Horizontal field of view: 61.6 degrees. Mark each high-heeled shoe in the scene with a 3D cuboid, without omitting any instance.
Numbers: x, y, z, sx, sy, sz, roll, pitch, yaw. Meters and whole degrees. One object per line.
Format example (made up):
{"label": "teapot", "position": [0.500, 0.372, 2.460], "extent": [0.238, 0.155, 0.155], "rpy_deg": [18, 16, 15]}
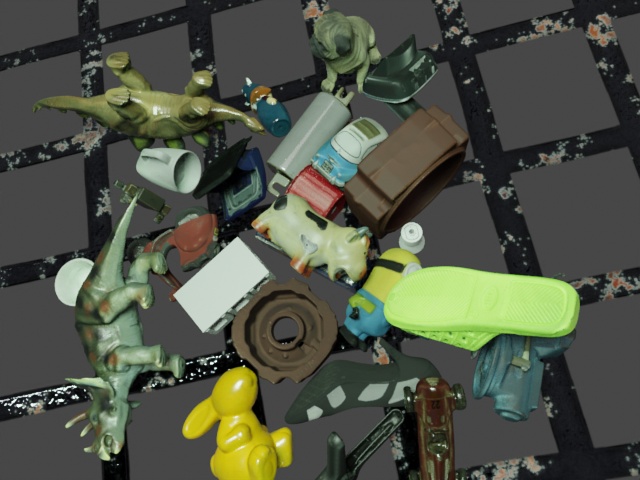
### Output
{"label": "high-heeled shoe", "position": [0.073, 0.258, 0.868], "extent": [0.249, 0.086, 0.145], "rpy_deg": [-39, 104, 16]}

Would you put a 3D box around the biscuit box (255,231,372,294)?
{"label": "biscuit box", "position": [-0.010, 0.019, 0.937], "extent": [0.203, 0.059, 0.063], "rpy_deg": [27, 80, 16]}

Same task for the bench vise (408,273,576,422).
{"label": "bench vise", "position": [0.257, 0.147, 0.827], "extent": [0.241, 0.128, 0.223], "rpy_deg": [16, 75, 10]}

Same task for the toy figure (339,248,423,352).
{"label": "toy figure", "position": [0.100, 0.094, 0.888], "extent": [0.089, 0.082, 0.180], "rpy_deg": [40, 87, 18]}

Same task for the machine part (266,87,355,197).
{"label": "machine part", "position": [-0.020, -0.183, 0.987], "extent": [0.079, 0.079, 0.243], "rpy_deg": [35, 84, 17]}

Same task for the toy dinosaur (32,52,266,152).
{"label": "toy dinosaur", "position": [-0.328, -0.235, 0.987], "extent": [0.472, 0.198, 0.105], "rpy_deg": [12, 68, 2]}

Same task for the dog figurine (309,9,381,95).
{"label": "dog figurine", "position": [0.045, -0.374, 0.970], "extent": [0.121, 0.190, 0.172], "rpy_deg": [-4, 72, 9]}

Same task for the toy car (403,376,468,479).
{"label": "toy car", "position": [0.174, 0.303, 0.802], "extent": [0.089, 0.053, 0.202], "rpy_deg": [-3, 97, 2]}

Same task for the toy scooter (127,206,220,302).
{"label": "toy scooter", "position": [-0.252, 0.030, 0.971], "extent": [0.184, 0.075, 0.135], "rpy_deg": [-30, 73, 4]}

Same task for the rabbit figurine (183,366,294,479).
{"label": "rabbit figurine", "position": [-0.129, 0.287, 0.856], "extent": [0.163, 0.122, 0.173], "rpy_deg": [-7, 93, 31]}

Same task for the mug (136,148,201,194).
{"label": "mug", "position": [-0.298, -0.138, 1.013], "extent": [0.107, 0.109, 0.080], "rpy_deg": [11, 80, 26]}

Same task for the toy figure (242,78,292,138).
{"label": "toy figure", "position": [-0.104, -0.253, 1.026], "extent": [0.064, 0.058, 0.155], "rpy_deg": [-54, 49, 26]}

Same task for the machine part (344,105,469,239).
{"label": "machine part", "position": [0.141, -0.102, 0.870], "extent": [0.201, 0.201, 0.087], "rpy_deg": [-41, 75, -3]}

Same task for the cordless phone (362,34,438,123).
{"label": "cordless phone", "position": [0.181, -0.264, 0.979], "extent": [0.184, 0.089, 0.146], "rpy_deg": [46, 55, -4]}

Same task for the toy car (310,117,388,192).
{"label": "toy car", "position": [0.064, -0.158, 0.924], "extent": [0.161, 0.102, 0.109], "rpy_deg": [-26, 63, -40]}

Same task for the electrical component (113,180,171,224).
{"label": "electrical component", "position": [-0.332, -0.071, 1.005], "extent": [0.078, 0.102, 0.045], "rpy_deg": [12, 73, 39]}

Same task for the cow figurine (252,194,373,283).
{"label": "cow figurine", "position": [-0.002, -0.003, 0.870], "extent": [0.195, 0.085, 0.127], "rpy_deg": [42, 91, 19]}

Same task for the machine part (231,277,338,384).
{"label": "machine part", "position": [-0.056, 0.155, 0.911], "extent": [0.179, 0.056, 0.179], "rpy_deg": [-2, 74, 8]}

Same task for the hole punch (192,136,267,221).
{"label": "hole punch", "position": [-0.155, -0.109, 0.976], "extent": [0.142, 0.092, 0.116], "rpy_deg": [-31, 33, 36]}

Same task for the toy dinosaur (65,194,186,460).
{"label": "toy dinosaur", "position": [-0.346, 0.140, 0.898], "extent": [0.192, 0.131, 0.404], "rpy_deg": [-10, 85, 4]}
